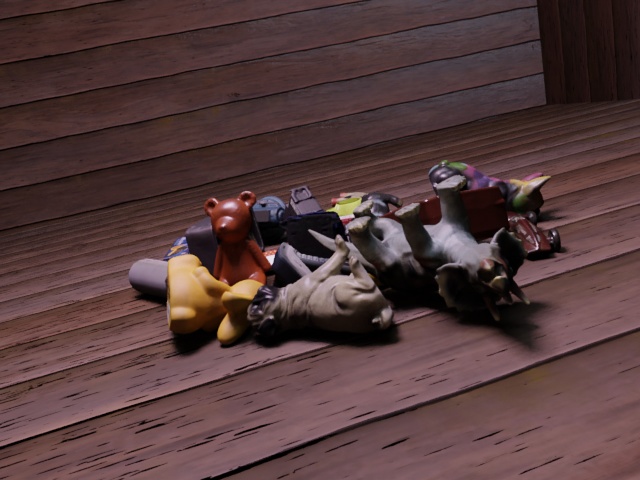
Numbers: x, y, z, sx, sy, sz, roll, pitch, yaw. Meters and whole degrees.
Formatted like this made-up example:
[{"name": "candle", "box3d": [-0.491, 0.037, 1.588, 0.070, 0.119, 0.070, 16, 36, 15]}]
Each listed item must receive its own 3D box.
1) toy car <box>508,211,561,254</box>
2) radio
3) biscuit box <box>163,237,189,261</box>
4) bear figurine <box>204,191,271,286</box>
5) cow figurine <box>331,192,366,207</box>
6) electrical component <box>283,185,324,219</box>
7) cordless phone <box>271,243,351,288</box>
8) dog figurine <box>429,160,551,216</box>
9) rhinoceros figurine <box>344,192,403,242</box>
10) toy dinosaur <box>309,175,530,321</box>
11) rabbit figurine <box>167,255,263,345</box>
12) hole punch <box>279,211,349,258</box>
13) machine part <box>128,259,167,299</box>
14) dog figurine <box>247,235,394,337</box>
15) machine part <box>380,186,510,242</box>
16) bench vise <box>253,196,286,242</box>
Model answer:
[{"name": "toy car", "box3d": [0.373, -0.016, 0.992, 0.089, 0.053, 0.202, -7, 14, 8]}, {"name": "radio", "box3d": [-0.211, 0.003, 1.223, 0.073, 0.131, 0.229, -9, 14, 18]}, {"name": "biscuit box", "box3d": [-0.332, 0.039, 1.324, 0.063, 0.059, 0.203, -13, 14, -2]}, {"name": "bear figurine", "box3d": [-0.161, 0.016, 1.008, 0.120, 0.195, 0.132, -6, 16, 10]}, {"name": "cow figurine", "box3d": [0.095, -0.080, 1.391, 0.127, 0.085, 0.195, -3, 10, 14]}, {"name": "electrical component", "box3d": [-0.035, -0.042, 1.249, 0.058, 0.115, 0.134, -16, -29, -22]}, {"name": "cordless phone", "box3d": [0.008, 0.062, 0.944, 0.184, 0.088, 0.146, 6, 8, -2]}, {"name": "dog figurine", "box3d": [0.359, -0.108, 1.121, 0.219, 0.191, 0.108, -25, 5, 12]}, {"name": "rhinoceros figurine", "box3d": [0.106, -0.023, 1.085, 0.112, 0.073, 0.190, 21, 52, -4]}, {"name": "toy dinosaur", "box3d": [0.145, 0.025, 0.815, 0.131, 0.192, 0.405, -34, 13, -29]}, {"name": "rabbit figurine", "box3d": [-0.161, 0.096, 0.881, 0.173, 0.121, 0.162, 3, 9, -24]}, {"name": "hole punch", "box3d": [-0.002, -0.003, 1.132, 0.142, 0.115, 0.092, -4, 8, 28]}, {"name": "machine part", "box3d": [-0.330, 0.082, 1.128, 0.243, 0.079, 0.079, 3, 21, 45]}, {"name": "dog figurine", "box3d": [-0.005, 0.108, 0.782, 0.190, 0.121, 0.172, -35, 29, -1]}, {"name": "machine part", "box3d": [0.219, -0.026, 0.968, 0.201, 0.087, 0.201, -9, -6, -25]}, {"name": "bench vise", "box3d": [-0.162, -0.050, 1.438, 0.224, 0.129, 0.240, -15, -9, 27]}]
